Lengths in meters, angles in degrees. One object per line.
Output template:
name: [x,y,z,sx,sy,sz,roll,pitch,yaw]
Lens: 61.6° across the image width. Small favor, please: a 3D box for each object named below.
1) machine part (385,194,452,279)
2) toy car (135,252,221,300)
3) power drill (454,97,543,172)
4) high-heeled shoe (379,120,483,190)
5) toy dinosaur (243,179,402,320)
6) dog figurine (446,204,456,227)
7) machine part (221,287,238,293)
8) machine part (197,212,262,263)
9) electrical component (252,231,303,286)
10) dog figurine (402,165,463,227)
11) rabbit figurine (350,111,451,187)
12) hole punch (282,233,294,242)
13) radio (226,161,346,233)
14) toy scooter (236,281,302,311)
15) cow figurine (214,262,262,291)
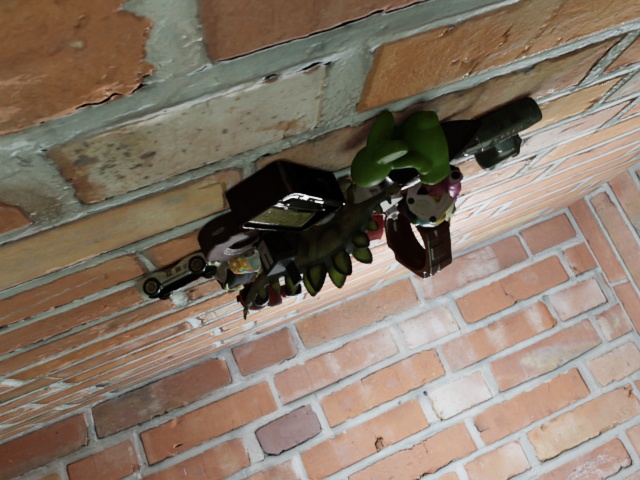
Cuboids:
machine part: [0.263,-0.014,1.450,0.087,0.200,0.202,-26,-147,-21]
toy car: [-0.317,0.080,1.213,0.202,0.056,0.073,-26,161,5]
power drill: [0.371,-0.219,1.190,0.232,0.086,0.207,-30,158,15]
high-heeled shoe: [0.230,-0.170,1.120,0.249,0.086,0.145,-24,171,21]
toy dinosaur: [-0.012,0.017,1.175,0.471,0.198,0.105,-31,162,24]
dog figurine: [0.351,-0.121,1.515,0.172,0.121,0.190,-56,172,-41]
machine part: [-0.224,0.136,1.560,0.084,0.039,0.139,-4,-175,-37]
machine part: [-0.165,-0.010,1.113,0.179,0.056,0.179,-22,166,-6]
electrical component: [-0.083,0.040,1.075,0.048,0.119,0.075,-15,163,-33]
dog figurine: [0.281,-0.108,1.301,0.191,0.109,0.219,-64,164,-1]
rabbit figurine: [0.134,-0.147,0.941,0.170,0.121,0.159,-27,160,0]
hole punch: [-0.056,0.026,1.315,0.142,0.115,0.092,-19,-175,-23]
radio: [-0.054,-0.075,1.004,0.131,0.073,0.229,-30,166,25]
toy scooter: [-0.149,0.145,1.418,0.184,0.075,0.135,-5,173,-38]
cow figurine: [-0.192,0.075,1.315,0.068,0.098,0.167,-37,162,25]
